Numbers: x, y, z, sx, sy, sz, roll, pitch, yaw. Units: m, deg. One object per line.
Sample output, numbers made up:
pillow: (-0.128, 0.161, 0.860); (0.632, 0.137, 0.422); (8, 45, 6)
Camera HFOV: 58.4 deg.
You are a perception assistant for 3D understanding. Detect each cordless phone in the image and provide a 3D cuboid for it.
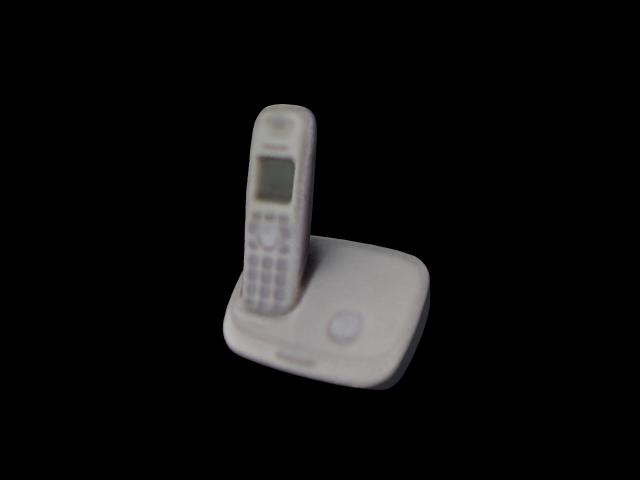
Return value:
cordless phone: (0.004, 0.001, 0.400); (0.147, 0.185, 0.094); (8, 18, 27)
